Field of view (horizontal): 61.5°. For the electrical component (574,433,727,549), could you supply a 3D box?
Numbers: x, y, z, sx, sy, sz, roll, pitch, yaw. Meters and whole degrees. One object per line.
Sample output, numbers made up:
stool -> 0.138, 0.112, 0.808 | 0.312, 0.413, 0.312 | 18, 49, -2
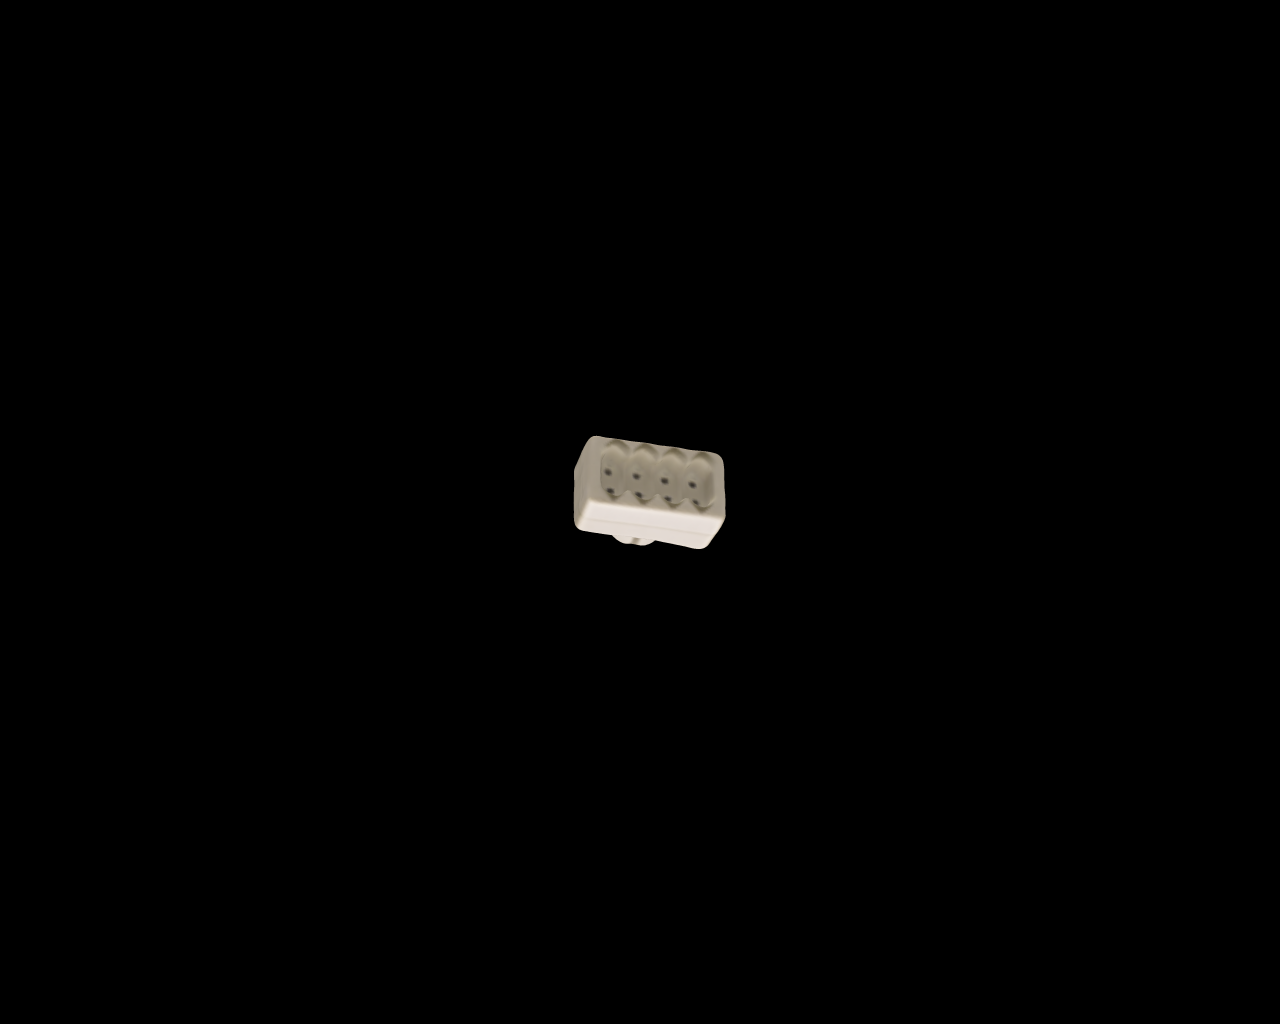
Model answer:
electrical component -> 0.001, -0.003, 0.650 | 0.083, 0.047, 0.075 | 8, -32, -14
